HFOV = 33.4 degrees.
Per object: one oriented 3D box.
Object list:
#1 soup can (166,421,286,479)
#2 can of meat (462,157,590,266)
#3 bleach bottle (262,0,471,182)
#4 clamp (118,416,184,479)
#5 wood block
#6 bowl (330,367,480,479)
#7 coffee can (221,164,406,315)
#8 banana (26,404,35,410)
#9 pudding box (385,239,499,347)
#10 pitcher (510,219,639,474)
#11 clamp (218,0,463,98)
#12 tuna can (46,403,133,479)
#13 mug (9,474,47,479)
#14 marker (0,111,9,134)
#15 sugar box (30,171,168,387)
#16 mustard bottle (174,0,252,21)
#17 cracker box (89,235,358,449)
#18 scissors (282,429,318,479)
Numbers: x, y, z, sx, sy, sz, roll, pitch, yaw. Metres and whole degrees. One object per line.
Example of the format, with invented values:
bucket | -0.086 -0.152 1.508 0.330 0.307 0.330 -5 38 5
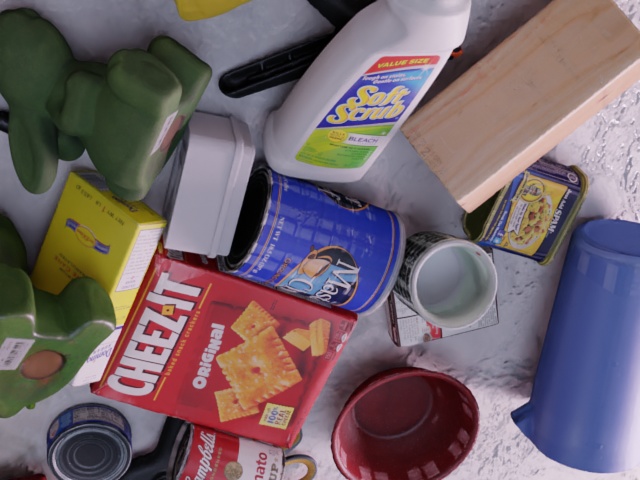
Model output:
soup can | -0.093 0.225 1.058 0.102 0.068 0.069 20 112 -15
can of meat | 0.198 -0.034 1.037 0.083 0.057 0.102 15 113 -18
bleach bottle | 0.041 -0.140 0.866 0.102 0.068 0.251 7 148 -22
clamp | -0.161 0.236 1.108 0.171 0.039 0.120 -32 105 5
wood block | 0.182 -0.125 0.945 0.206 0.090 0.090 -38 78 8
bowl | 0.085 0.190 1.130 0.162 0.055 0.162 -6 119 -11
coffee can | -0.006 0.001 0.980 0.140 0.103 0.103 19 112 -21
banana | -0.333 0.099 0.992 0.197 0.037 0.070 34 105 -27
pudding box | 0.121 0.053 1.075 0.113 0.039 0.090 -14 117 -9
pitcher | 0.303 0.107 1.098 0.148 0.145 0.243 -18 123 -41
clamp | 0.027 -0.180 0.901 0.209 0.036 0.165 -3 149 -16
tuna can | -0.233 0.209 1.078 0.086 0.034 0.086 -6 119 -11
mug | -0.311 0.287 1.078 0.081 0.093 0.117 -10 150 -14
marker | -0.304 -0.113 0.896 0.121 0.020 0.020 19 112 -22
sugar box | -0.210 0.035 0.955 0.048 0.093 0.176 -6 127 -58
mustard bottle | -0.030 -0.242 0.869 0.191 0.058 0.096 -12 127 -8
cracker box | -0.093 0.097 1.029 0.213 0.072 0.164 19 111 -21
scissors | -0.086 0.272 1.155 0.202 0.016 0.096 -43 115 11
